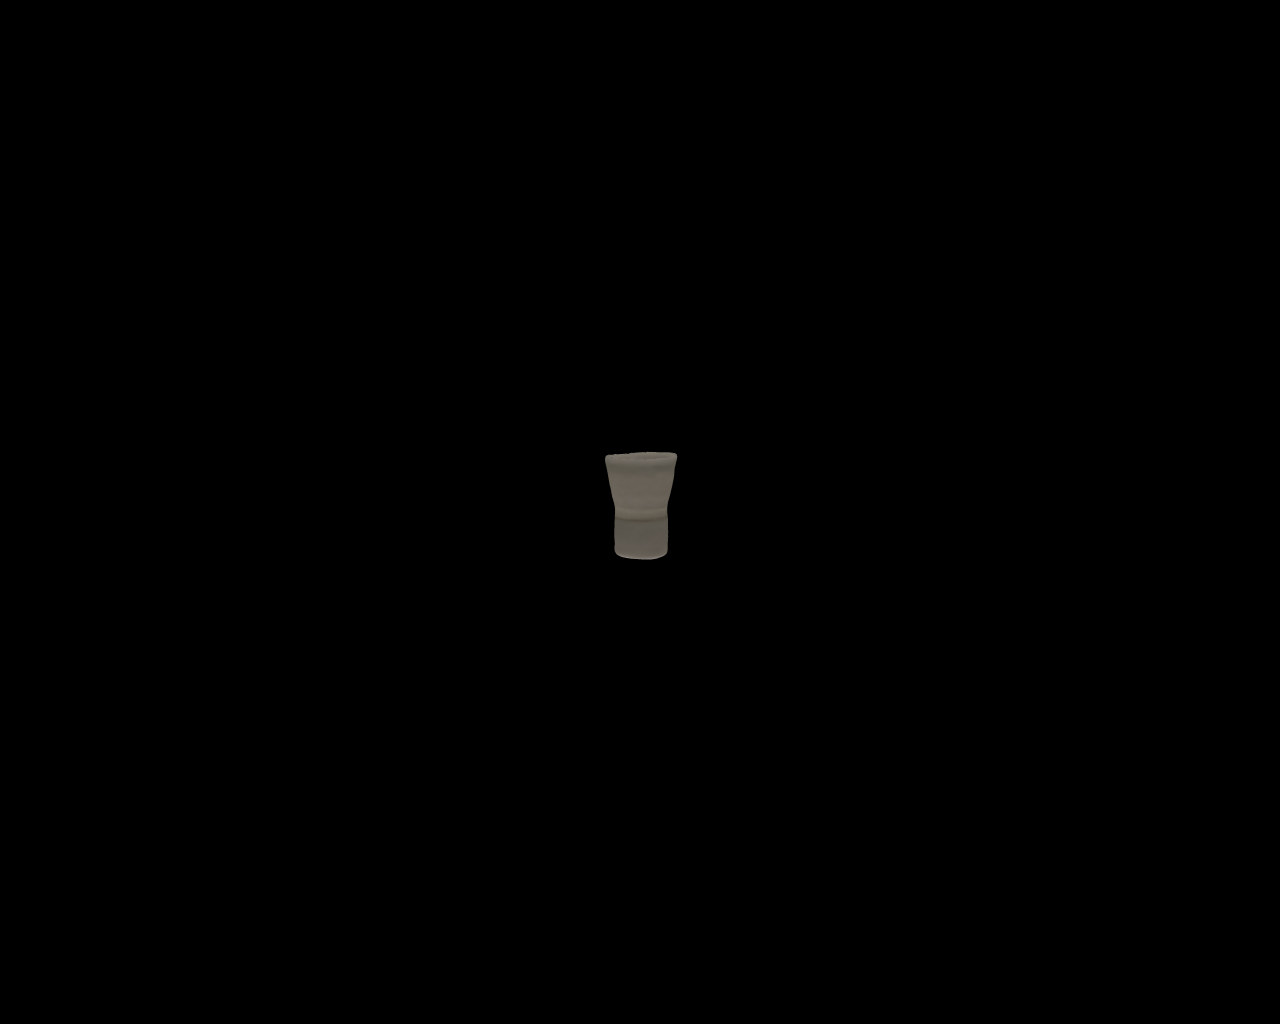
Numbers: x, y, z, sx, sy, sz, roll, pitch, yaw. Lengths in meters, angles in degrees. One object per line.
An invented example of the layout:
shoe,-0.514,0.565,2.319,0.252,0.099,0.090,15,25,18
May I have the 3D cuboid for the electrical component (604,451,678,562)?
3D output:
electrical component,0.001,-0.003,0.650,0.044,0.065,0.044,0,9,0
